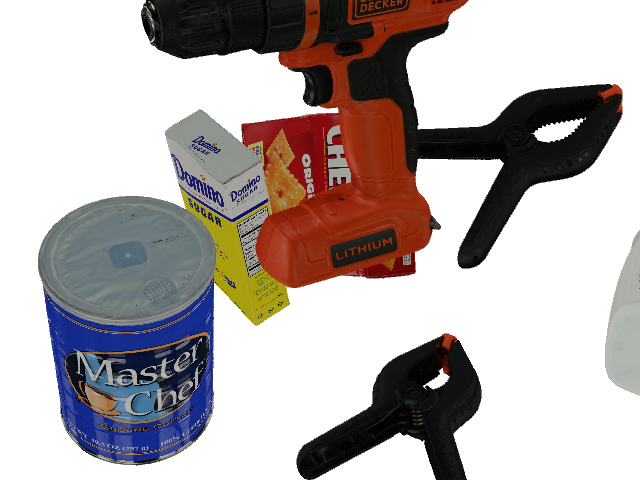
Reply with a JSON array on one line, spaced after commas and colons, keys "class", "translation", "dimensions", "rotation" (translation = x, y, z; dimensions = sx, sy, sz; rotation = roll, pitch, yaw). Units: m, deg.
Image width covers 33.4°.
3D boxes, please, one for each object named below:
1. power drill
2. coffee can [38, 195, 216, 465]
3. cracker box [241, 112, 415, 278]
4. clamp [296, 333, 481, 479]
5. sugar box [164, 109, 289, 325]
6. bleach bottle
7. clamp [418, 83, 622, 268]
[{"class": "power drill", "translation": [-0.001, -0.069, 0.582], "dimensions": [0.184, 0.188, 0.057], "rotation": [-15, 35, -21]}, {"class": "coffee can", "translation": [-0.117, 0.058, 0.667], "dimensions": [0.102, 0.140, 0.103], "rotation": [3, 43, -3]}, {"class": "cracker box", "translation": [0.002, -0.048, 1.109], "dimensions": [0.071, 0.164, 0.214], "rotation": [-7, 6, -35]}, {"class": "clamp", "translation": [0.075, 0.128, 0.757], "dimensions": [0.120, 0.039, 0.171], "rotation": [19, 41, 27]}, {"class": "sugar box", "translation": [-0.078, -0.016, 0.914], "dimensions": [0.048, 0.176, 0.093], "rotation": [-34, 50, -19]}, {"class": "bleach bottle", "translation": [0.261, 0.034, 0.742], "dimensions": [0.103, 0.068, 0.250], "rotation": [10, 20, 19]}, {"class": "clamp", "translation": [0.166, -0.067, 0.895], "dimensions": [0.210, 0.164, 0.036], "rotation": [-22, -39, -2]}]
